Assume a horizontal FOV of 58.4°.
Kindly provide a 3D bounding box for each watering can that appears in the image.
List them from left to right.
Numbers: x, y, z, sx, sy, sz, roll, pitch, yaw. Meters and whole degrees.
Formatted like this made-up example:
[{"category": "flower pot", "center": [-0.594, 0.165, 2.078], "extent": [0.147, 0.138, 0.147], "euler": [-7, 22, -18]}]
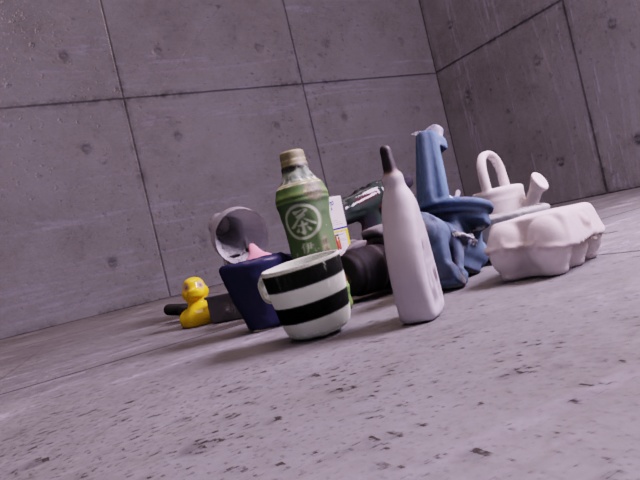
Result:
[{"category": "watering can", "center": [0.356, -0.082, 1.117], "extent": [0.172, 0.194, 0.101], "euler": [-13, 0, 24]}]

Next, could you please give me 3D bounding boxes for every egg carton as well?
[{"category": "egg carton", "center": [0.270, 0.001, 0.683], "extent": [0.107, 0.069, 0.151], "euler": [-13, 0, 43]}]

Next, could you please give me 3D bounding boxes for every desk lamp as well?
[{"category": "desk lamp", "center": [-0.188, 0.037, 1.269], "extent": [0.118, 0.213, 0.202], "euler": [-13, 0, -25]}]

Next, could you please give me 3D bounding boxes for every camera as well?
[{"category": "camera", "center": [0.077, 0.031, 0.856], "extent": [0.137, 0.101, 0.142], "euler": [-13, 0, -36]}]

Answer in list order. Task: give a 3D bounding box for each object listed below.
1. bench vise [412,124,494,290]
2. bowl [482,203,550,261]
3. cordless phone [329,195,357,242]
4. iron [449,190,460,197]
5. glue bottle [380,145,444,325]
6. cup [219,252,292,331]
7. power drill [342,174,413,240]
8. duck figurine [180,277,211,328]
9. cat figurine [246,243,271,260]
[{"category": "bench vise", "center": [0.163, -0.051, 0.754], "extent": [0.121, 0.220, 0.208], "euler": [-13, 0, 15]}, {"category": "bowl", "center": [0.297, -0.007, 0.939], "extent": [0.167, 0.075, 0.167], "euler": [-13, 0, 0]}, {"category": "cordless phone", "center": [0.011, 0.004, 1.195], "extent": [0.148, 0.185, 0.094], "euler": [-13, 0, -40]}, {"category": "iron", "center": [0.273, -0.035, 1.276], "extent": [0.118, 0.141, 0.259], "euler": [-13, 0, 40]}, {"category": "glue bottle", "center": [0.084, -0.009, 0.563], "extent": [0.037, 0.173, 0.078], "euler": [-13, 0, 21]}, {"category": "cup", "center": [-0.071, 0.068, 0.768], "extent": [0.118, 0.095, 0.091], "euler": [-13, 0, -45]}, {"category": "power drill", "center": [0.141, -0.038, 1.347], "extent": [0.230, 0.208, 0.075], "euler": [-13, 0, -26]}, {"category": "duck figurine", "center": [-0.222, 0.110, 1.041], "extent": [0.077, 0.086, 0.104], "euler": [-13, 0, -7]}, {"category": "cat figurine", "center": [-0.080, 0.059, 0.901], "extent": [0.067, 0.118, 0.128], "euler": [-13, 0, 17]}]
